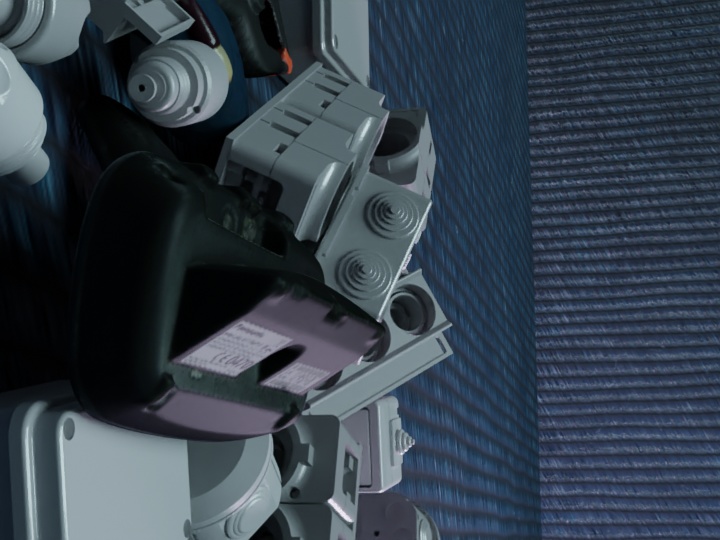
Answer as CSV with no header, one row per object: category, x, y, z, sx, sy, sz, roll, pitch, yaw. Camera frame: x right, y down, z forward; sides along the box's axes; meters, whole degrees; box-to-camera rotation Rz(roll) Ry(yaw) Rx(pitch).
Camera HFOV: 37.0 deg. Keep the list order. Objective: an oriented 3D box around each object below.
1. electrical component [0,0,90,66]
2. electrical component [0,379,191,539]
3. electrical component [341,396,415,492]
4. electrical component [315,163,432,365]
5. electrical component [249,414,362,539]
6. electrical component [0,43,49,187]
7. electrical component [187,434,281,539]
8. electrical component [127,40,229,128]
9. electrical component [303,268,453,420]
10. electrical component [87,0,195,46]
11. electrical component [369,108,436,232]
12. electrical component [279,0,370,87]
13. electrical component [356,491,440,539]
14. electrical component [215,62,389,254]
electrical component,-0.136,-0.103,0.415,0.062,0.043,0.043,-19,105,-74
electrical component,-0.116,0.085,0.427,0.113,0.057,0.078,-4,91,-75
electrical component,-0.012,0.120,0.741,0.061,0.096,0.061,11,76,-74
electrical component,0.000,0.000,0.635,0.099,0.048,0.099,110,5,-66
electrical component,-0.054,0.157,0.583,0.061,0.089,0.150,62,28,-58
electrical component,-0.138,-0.055,0.400,0.062,0.043,0.043,66,25,-57
electrical component,-0.079,0.097,0.523,0.051,0.080,0.080,77,17,-49
electrical component,-0.088,-0.086,0.499,0.078,0.040,0.040,-56,140,-75
electrical component,-0.008,0.050,0.713,0.121,0.063,0.078,-27,86,-32
electrical component,-0.105,-0.143,0.478,0.081,0.064,0.042,42,24,-7
electrical component,0.025,-0.078,0.804,0.089,0.050,0.055,-79,161,-43
electrical component,-0.033,-0.195,0.804,0.109,0.056,0.108,28,60,-73
electrical component,0.022,0.223,0.884,0.051,0.080,0.080,55,35,-55
electrical component,-0.040,-0.047,0.652,0.186,0.060,0.105,-61,175,-64
